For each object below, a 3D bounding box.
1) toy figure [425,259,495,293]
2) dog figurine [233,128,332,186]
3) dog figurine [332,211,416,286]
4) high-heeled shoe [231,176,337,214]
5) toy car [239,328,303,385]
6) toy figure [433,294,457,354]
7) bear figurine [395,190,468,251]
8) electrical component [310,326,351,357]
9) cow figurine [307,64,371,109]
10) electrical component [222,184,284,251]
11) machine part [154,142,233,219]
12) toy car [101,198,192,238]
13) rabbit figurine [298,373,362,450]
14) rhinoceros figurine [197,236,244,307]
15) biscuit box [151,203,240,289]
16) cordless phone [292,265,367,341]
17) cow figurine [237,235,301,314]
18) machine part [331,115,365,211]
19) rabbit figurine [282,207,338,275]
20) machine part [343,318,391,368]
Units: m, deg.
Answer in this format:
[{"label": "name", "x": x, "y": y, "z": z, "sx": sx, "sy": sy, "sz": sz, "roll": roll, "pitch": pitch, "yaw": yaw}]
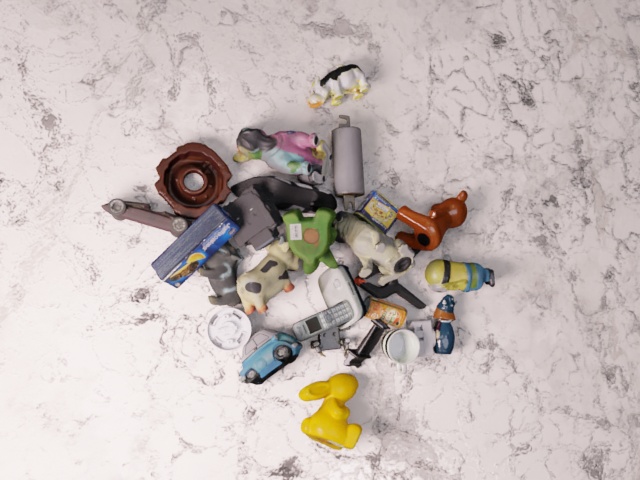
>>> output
[{"label": "toy figure", "x": 0.362, "y": 0.092, "z": 1.400, "sx": 0.180, "sy": 0.082, "sz": 0.089, "roll": -3, "pitch": 69, "yaw": -8}, {"label": "dog figurine", "x": -0.098, "y": -0.209, "z": 1.299, "sx": 0.219, "sy": 0.191, "sz": 0.108, "roll": 13, "pitch": 84, "yaw": 21}, {"label": "dog figurine", "x": 0.129, "y": 0.004, "z": 1.317, "sx": 0.172, "sy": 0.191, "sz": 0.121, "roll": 25, "pitch": 111, "yaw": -38}, {"label": "high-heeled shoe", "x": -0.083, "y": -0.109, "z": 1.321, "sx": 0.249, "sy": 0.145, "sz": 0.086, "roll": 14, "pitch": 99, "yaw": 14}, {"label": "toy car", "x": -0.126, "y": 0.263, "z": 1.255, "sx": 0.162, "sy": 0.109, "sz": 0.103, "roll": -34, "pitch": 71, "yaw": -3}, {"label": "toy figure", "x": 0.321, "y": 0.217, "z": 1.389, "sx": 0.058, "sy": 0.064, "sz": 0.154, "roll": 1, "pitch": 78, "yaw": 23}, {"label": "bear figurine", "x": 0.295, "y": -0.058, "z": 1.387, "sx": 0.132, "sy": 0.120, "sz": 0.196, "roll": 22, "pitch": 45, "yaw": 28}, {"label": "electrical component", "x": 0.028, "y": 0.245, "z": 1.317, "sx": 0.102, "sy": 0.045, "sz": 0.078, "roll": 4, "pitch": 86, "yaw": -14}, {"label": "cow figurine", "x": 0.036, "y": -0.393, "z": 1.361, "sx": 0.167, "sy": 0.068, "sz": 0.098, "roll": -19, "pitch": 85, "yaw": -19}, {"label": "electrical component", "x": -0.152, "y": -0.046, "z": 1.242, "sx": 0.115, "sy": 0.058, "sz": 0.134, "roll": -35, "pitch": 82, "yaw": 22}, {"label": "machine part", "x": -0.296, "y": -0.136, "z": 1.260, "sx": 0.179, "sy": 0.056, "sz": 0.179, "roll": 2, "pitch": 84, "yaw": -15}, {"label": "toy car", "x": -0.386, "y": -0.053, "z": 1.212, "sx": 0.202, "sy": 0.089, "sz": 0.053, "roll": 18, "pitch": 82, "yaw": -11}, {"label": "rabbit figurine", "x": 0.027, "y": 0.395, "z": 1.285, "sx": 0.162, "sy": 0.122, "sz": 0.173, "roll": 26, "pitch": 65, "yaw": -2}, {"label": "rhinoceros figurine", "x": -0.229, "y": 0.064, "z": 1.251, "sx": 0.112, "sy": 0.073, "sz": 0.190, "roll": -13, "pitch": 89, "yaw": -14}, {"label": "biscuit box", "x": -0.275, "y": 0.013, "z": 1.193, "sx": 0.202, "sy": 0.059, "sz": 0.063, "roll": -44, "pitch": 58, "yaw": 0}, {"label": "cordless phone", "x": 0.008, "y": 0.155, "z": 1.298, "sx": 0.184, "sy": 0.088, "sz": 0.146, "roll": -24, "pitch": 75, "yaw": -2}, {"label": "cow figurine", "x": -0.116, "y": 0.073, "z": 1.259, "sx": 0.195, "sy": 0.086, "sz": 0.127, "roll": -38, "pitch": 111, "yaw": -39}, {"label": "machine part", "x": 0.071, "y": -0.193, "z": 1.349, "sx": 0.079, "sy": 0.079, "sz": 0.243, "roll": -2, "pitch": 85, "yaw": -15}, {"label": "rabbit figurine", "x": -0.003, "y": -0.004, "z": 1.269, "sx": 0.121, "sy": 0.170, "sz": 0.159, "roll": -12, "pitch": 93, "yaw": 11}, {"label": "machine part", "x": 0.114, "y": 0.254, "z": 1.313, "sx": 0.084, "sy": 0.039, "sz": 0.139, "roll": 29, "pitch": 98, "yaw": -49}]
